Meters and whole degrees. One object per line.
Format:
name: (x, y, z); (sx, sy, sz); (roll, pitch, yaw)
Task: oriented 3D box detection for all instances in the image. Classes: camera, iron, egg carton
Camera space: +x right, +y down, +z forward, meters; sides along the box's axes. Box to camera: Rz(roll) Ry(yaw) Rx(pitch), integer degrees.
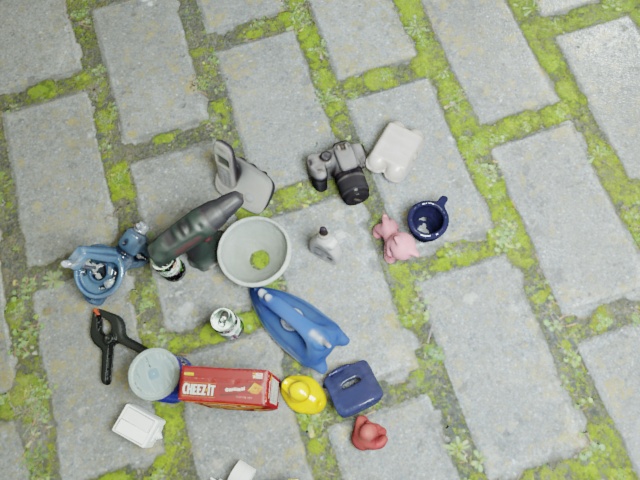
camera: (0.051, -0.152, 1.340); (0.143, 0.101, 0.137); (-18, 72, -4)
iron: (-0.065, 0.166, 1.218); (0.258, 0.141, 0.119); (36, 77, 13)
egg carton: (0.182, -0.212, 1.372); (0.107, 0.069, 0.150); (27, 75, 10)

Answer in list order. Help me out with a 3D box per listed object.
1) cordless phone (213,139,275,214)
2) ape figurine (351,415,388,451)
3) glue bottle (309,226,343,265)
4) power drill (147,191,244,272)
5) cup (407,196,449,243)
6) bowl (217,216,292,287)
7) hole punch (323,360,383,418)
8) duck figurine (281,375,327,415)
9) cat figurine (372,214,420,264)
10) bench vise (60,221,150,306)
cordless phone: (-0.179, -0.148, 1.304); (0.147, 0.185, 0.094); (29, 75, 11)
ape figurine: (0.098, 0.393, 1.163); (0.076, 0.092, 0.077); (-27, 72, -6)
glue bottle: (0.011, 0.004, 1.252); (0.078, 0.173, 0.037); (29, 75, 11)
power drill: (-0.253, -0.009, 1.248); (0.230, 0.208, 0.075); (-32, 73, -8)
cup: (0.247, -0.042, 1.300); (0.091, 0.095, 0.118); (34, 76, 13)
bowl: (-0.144, 0.034, 1.300); (0.167, 0.075, 0.167); (-1, 72, 2)
hole punch: (0.066, 0.309, 1.192); (0.109, 0.091, 0.101); (-25, 72, -6)
duck figurine: (-0.036, 0.321, 1.195); (0.104, 0.086, 0.077); (29, 75, 11)
cat figurine: (0.169, -0.001, 1.277); (0.067, 0.118, 0.127); (-24, 72, -6)
bench vise: (-0.468, 0.030, 1.237); (0.121, 0.220, 0.207); (19, 73, 9)
